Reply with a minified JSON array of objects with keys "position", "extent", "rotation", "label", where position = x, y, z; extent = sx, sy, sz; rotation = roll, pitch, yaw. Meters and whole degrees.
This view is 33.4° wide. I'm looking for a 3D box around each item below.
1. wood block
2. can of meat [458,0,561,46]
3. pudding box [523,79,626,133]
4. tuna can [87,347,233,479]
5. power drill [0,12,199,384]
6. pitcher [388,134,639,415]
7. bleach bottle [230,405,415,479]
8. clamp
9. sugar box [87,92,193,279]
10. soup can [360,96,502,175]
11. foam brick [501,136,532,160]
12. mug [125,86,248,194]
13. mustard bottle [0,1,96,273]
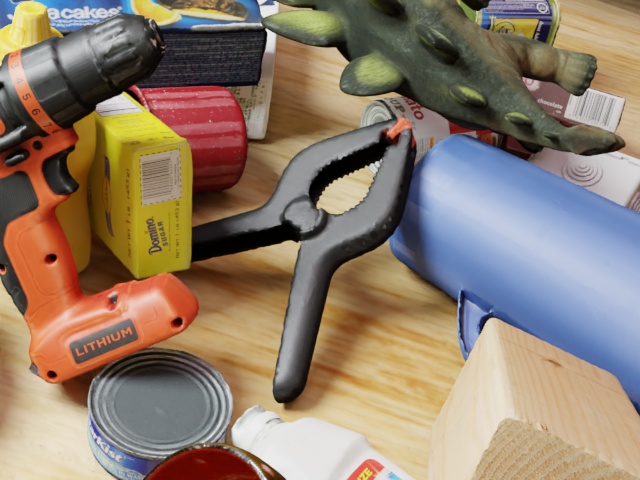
[{"position":[0.114,0.118,0.563],"extent":[0.091,0.090,0.206],"rotation":[26,10,4],"label":"wood block"},{"position":[0.171,-0.189,1.017],"extent":[0.083,0.102,0.057],"rotation":[-3,42,-15],"label":"can of meat"},{"position":[0.206,-0.117,0.953],"extent":[0.113,0.039,0.090],"rotation":[20,-2,5],"label":"pudding box"},{"position":[-0.097,0.107,0.641],"extent":[0.086,0.034,0.086],"rotation":[8,40,-7],"label":"tuna can"},{"position":[-0.145,-0.022,0.632],"extent":[0.184,0.187,0.057],"rotation":[-23,13,10],"label":"power drill"},{"position":[0.163,0.030,0.742],"extent":[0.243,0.145,0.149],"rotation":[32,23,28],"label":"pitcher"},{"position":[0.037,0.179,0.572],"extent":[0.102,0.068,0.251],"rotation":[-28,52,-36],"label":"bleach bottle"},{"position":[-0.005,0.001,0.729],"extent":[0.210,0.036,0.165],"rotation":[-38,60,-7],"label":"clamp"},{"position":[-0.145,-0.053,0.741],"extent":[0.048,0.093,0.176],"rotation":[-13,30,-32],"label":"sugar box"},{"position":[0.093,-0.091,0.903],"extent":[0.102,0.068,0.068],"rotation":[-10,44,-24],"label":"soup can"},{"position":[0.190,-0.063,0.910],"extent":[0.078,0.051,0.053],"rotation":[16,41,4],"label":"foam brick"},{"position":[-0.114,-0.080,0.823],"extent":[0.081,0.093,0.117],"rotation":[-8,27,-31],"label":"mug"},{"position":[-0.190,-0.066,0.697],"extent":[0.096,0.192,0.058],"rotation":[32,42,22],"label":"mustard bottle"}]
